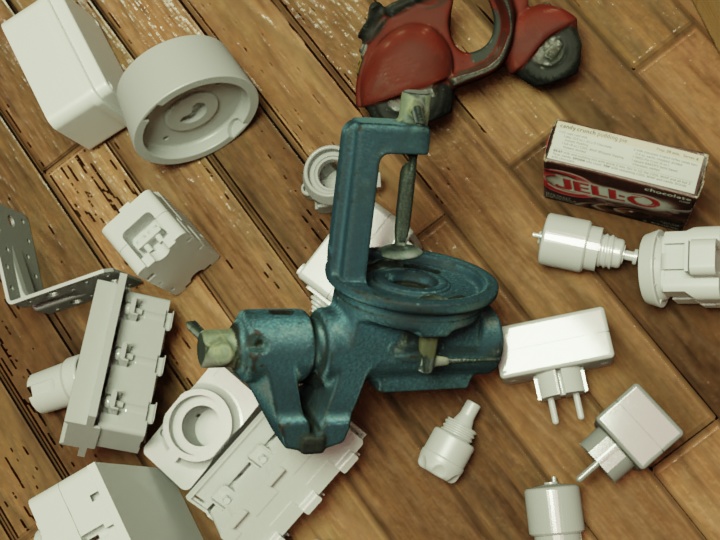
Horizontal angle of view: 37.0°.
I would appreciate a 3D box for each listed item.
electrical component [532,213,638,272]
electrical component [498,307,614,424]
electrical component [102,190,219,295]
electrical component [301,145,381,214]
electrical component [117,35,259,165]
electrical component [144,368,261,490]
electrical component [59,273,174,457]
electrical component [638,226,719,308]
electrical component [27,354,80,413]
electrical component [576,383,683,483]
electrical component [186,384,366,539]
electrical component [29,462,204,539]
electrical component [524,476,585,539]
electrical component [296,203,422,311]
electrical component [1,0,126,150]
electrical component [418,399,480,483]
[{"bbox_3d":[0.170,-0.018,0.814,0.078,0.040,0.040,12,81,13],"label":"electrical component"},{"bbox_3d":[0.147,0.075,0.796,0.083,0.047,0.075,-12,76,9],"label":"electrical component"},{"bbox_3d":[-0.159,-0.023,0.852,0.050,0.089,0.055,-42,74,0],"label":"electrical component"},{"bbox_3d":[-0.018,-0.071,0.853,0.066,0.055,0.048,-5,78,10],"label":"electrical component"},{"bbox_3d":[-0.143,-0.142,0.868,0.108,0.108,0.060,-30,69,3],"label":"electrical component"},{"bbox_3d":[-0.117,0.122,0.832,0.050,0.055,0.089,39,88,16],"label":"electrical component"},{"bbox_3d":[-0.186,0.076,0.831,0.063,0.078,0.121,13,56,-13],"label":"electrical component"},{"bbox_3d":[0.238,-0.001,0.784,0.057,0.078,0.058,-1,77,30],"label":"electrical component"},{"bbox_3d":[-0.240,0.093,0.871,0.046,0.040,0.040,-19,76,13],"label":"electrical component"},{"bbox_3d":[0.184,0.126,0.769,0.077,0.065,0.047,-41,74,0],"label":"electrical component"},{"bbox_3d":[-0.058,0.151,0.804,0.079,0.063,0.121,42,88,-25],"label":"electrical component"},{"bbox_3d":[-0.171,0.195,0.778,0.062,0.150,0.089,-30,75,2],"label":"electrical component"},{"bbox_3d":[0.142,0.189,0.777,0.040,0.040,0.078,-7,78,9],"label":"electrical component"},{"bbox_3d":[0.000,0.000,0.832,0.061,0.061,0.096,37,87,15],"label":"electrical component"},{"bbox_3d":[-0.240,-0.168,0.904,0.057,0.078,0.113,-31,75,6],"label":"electrical component"},{"bbox_3d":[0.071,0.126,0.807,0.035,0.035,0.061,28,82,15],"label":"electrical component"}]
